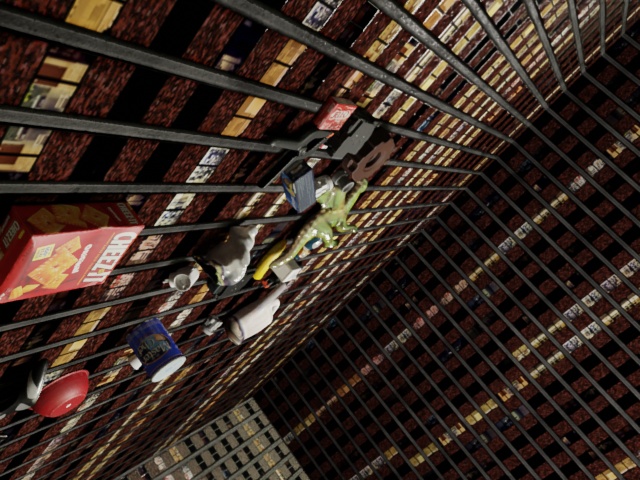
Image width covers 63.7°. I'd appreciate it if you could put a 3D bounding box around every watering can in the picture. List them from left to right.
[{"bbox_3d":[-0.237,0.269,1.887,0.227,0.105,0.340,-30,162,-30],"label":"watering can"}]

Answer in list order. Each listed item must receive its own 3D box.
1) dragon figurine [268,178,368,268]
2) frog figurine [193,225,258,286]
[{"bbox_3d":[0.005,-0.080,1.586,0.415,0.124,0.237,-34,145,-29],"label":"dragon figurine"},{"bbox_3d":[-0.217,0.034,1.301,0.162,0.121,0.137,-41,-161,-30],"label":"frog figurine"}]
